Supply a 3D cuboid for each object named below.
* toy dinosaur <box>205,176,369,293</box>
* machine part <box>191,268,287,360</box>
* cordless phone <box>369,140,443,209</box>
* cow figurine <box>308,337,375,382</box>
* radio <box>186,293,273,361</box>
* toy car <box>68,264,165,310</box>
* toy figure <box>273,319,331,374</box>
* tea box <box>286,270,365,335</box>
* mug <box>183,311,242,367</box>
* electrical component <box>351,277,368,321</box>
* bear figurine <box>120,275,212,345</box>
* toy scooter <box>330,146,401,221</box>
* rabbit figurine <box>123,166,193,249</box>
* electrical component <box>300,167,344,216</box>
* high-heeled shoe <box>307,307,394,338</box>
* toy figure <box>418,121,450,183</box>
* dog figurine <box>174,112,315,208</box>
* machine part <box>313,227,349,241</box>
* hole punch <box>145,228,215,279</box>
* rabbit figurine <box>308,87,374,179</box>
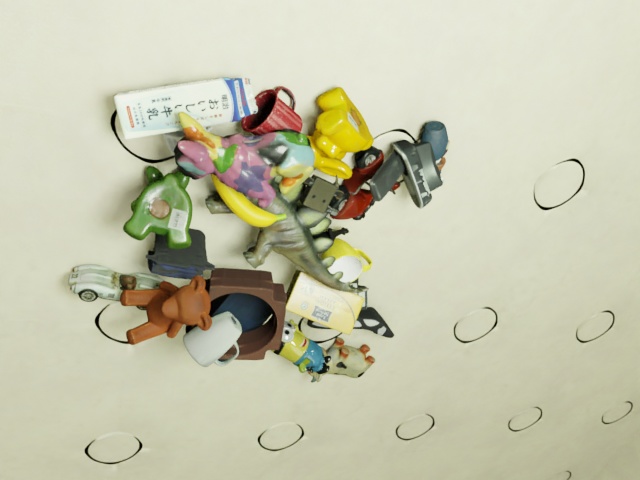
[{"bbox_3d":[-0.078,-0.027,1.122,0.198,0.105,0.470,-36,112,5],"label":"toy dinosaur"},{"bbox_3d":[-0.180,0.164,1.189,0.201,0.087,0.201,4,120,-10],"label":"machine part"},{"bbox_3d":[0.172,-0.113,1.122,0.184,0.089,0.146,-48,126,-37],"label":"cordless phone"},{"bbox_3d":[0.044,0.341,1.503,0.195,0.086,0.127,18,112,-31],"label":"cow figurine"},{"bbox_3d":[-0.217,0.188,1.299,0.131,0.073,0.229,29,111,-33],"label":"radio"},{"bbox_3d":[-0.431,0.099,1.152,0.201,0.074,0.056,15,124,-28],"label":"toy car"},{"bbox_3d":[-0.058,0.285,1.391,0.180,0.082,0.089,40,99,-14],"label":"toy figure"},{"bbox_3d":[0.006,0.145,1.257,0.169,0.068,0.098,22,85,-12],"label":"tea box"},{"bbox_3d":[-0.209,0.208,1.114,0.107,0.081,0.109,-39,106,4],"label":"mug"},{"bbox_3d":[0.052,0.144,1.332,0.134,0.058,0.114,1,91,-14],"label":"electrical component"},{"bbox_3d":[-0.302,0.139,1.064,0.132,0.196,0.120,-8,87,-35],"label":"bear figurine"},{"bbox_3d":[0.102,-0.110,1.179,0.135,0.075,0.183,22,112,-34],"label":"toy scooter"},{"bbox_3d":[-0.308,-0.063,1.035,0.121,0.170,0.159,5,85,-17],"label":"rabbit figurine"},{"bbox_3d":[0.000,-0.098,1.062,0.102,0.045,0.078,15,107,-26],"label":"electrical component"},{"bbox_3d":[0.085,0.232,1.427,0.145,0.086,0.248,-42,119,9],"label":"high-heeled shoe"},{"bbox_3d":[0.250,-0.185,1.181,0.058,0.064,0.154,-45,146,-33],"label":"toy figure"},{"bbox_3d":[-0.141,-0.153,0.927,0.191,0.108,0.219,-30,142,31],"label":"dog figurine"},{"bbox_3d":[-0.003,-0.004,1.222,0.139,0.084,0.039,-15,98,1],"label":"machine part"},{"bbox_3d":[-0.303,0.041,1.132,0.142,0.116,0.092,13,129,-27],"label":"hole punch"},{"bbox_3d":[0.009,-0.197,1.072,0.173,0.122,0.162,-27,141,20],"label":"rabbit figurine"}]
